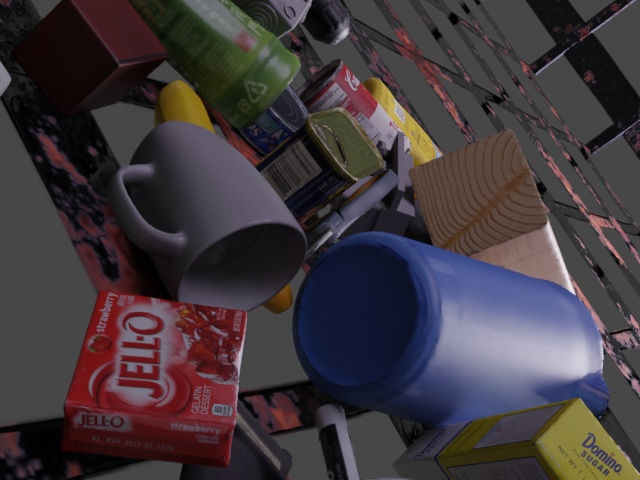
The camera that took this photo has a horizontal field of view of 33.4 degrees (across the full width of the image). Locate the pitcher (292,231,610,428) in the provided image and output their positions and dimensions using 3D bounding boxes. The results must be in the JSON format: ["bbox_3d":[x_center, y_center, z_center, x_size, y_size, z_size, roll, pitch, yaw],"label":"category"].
[{"bbox_3d":[0.083,0.067,0.745,0.242,0.149,0.145,21,52,-52],"label":"pitcher"}]

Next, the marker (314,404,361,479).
[{"bbox_3d":[0.016,0.146,0.609,0.020,0.020,0.121,36,26,-37],"label":"marker"}]

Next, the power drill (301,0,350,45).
[{"bbox_3d":[-0.063,-0.219,0.904,0.184,0.057,0.187,51,38,-10],"label":"power drill"}]

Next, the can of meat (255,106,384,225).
[{"bbox_3d":[-0.010,-0.047,0.771,0.057,0.084,0.102,53,20,1],"label":"can of meat"}]

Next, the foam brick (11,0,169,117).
[{"bbox_3d":[-0.139,-0.114,0.652,0.051,0.053,0.078,52,19,-2],"label":"foam brick"}]

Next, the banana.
[{"bbox_3d":[-0.070,-0.041,0.702,0.069,0.037,0.198,23,35,-52],"label":"banana"}]

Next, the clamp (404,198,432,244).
[{"bbox_3d":[0.102,0.022,0.971,0.120,0.039,0.171,59,18,-21],"label":"clamp"}]

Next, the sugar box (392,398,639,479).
[{"bbox_3d":[0.119,0.149,0.629,0.093,0.048,0.176,53,-24,-2],"label":"sugar box"}]

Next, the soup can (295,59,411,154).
[{"bbox_3d":[0.026,-0.103,0.963,0.102,0.069,0.068,47,21,-16],"label":"soup can"}]

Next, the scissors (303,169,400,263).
[{"bbox_3d":[-0.005,0.001,0.739,0.016,0.096,0.201,53,38,-3],"label":"scissors"}]

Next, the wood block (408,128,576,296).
[{"bbox_3d":[0.153,0.000,0.914,0.206,0.091,0.090,47,24,-63],"label":"wood block"}]

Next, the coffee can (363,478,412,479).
[{"bbox_3d":[0.031,0.187,0.452,0.102,0.103,0.140,44,22,-22],"label":"coffee can"}]

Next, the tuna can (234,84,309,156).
[{"bbox_3d":[-0.043,-0.106,0.870,0.086,0.034,0.086,44,22,-23],"label":"tuna can"}]

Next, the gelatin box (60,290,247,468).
[{"bbox_3d":[-0.073,0.061,0.486,0.073,0.030,0.089,8,30,-4],"label":"gelatin box"}]

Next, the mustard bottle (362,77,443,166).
[{"bbox_3d":[0.099,-0.074,1.087,0.191,0.058,0.096,45,23,-20],"label":"mustard bottle"}]
